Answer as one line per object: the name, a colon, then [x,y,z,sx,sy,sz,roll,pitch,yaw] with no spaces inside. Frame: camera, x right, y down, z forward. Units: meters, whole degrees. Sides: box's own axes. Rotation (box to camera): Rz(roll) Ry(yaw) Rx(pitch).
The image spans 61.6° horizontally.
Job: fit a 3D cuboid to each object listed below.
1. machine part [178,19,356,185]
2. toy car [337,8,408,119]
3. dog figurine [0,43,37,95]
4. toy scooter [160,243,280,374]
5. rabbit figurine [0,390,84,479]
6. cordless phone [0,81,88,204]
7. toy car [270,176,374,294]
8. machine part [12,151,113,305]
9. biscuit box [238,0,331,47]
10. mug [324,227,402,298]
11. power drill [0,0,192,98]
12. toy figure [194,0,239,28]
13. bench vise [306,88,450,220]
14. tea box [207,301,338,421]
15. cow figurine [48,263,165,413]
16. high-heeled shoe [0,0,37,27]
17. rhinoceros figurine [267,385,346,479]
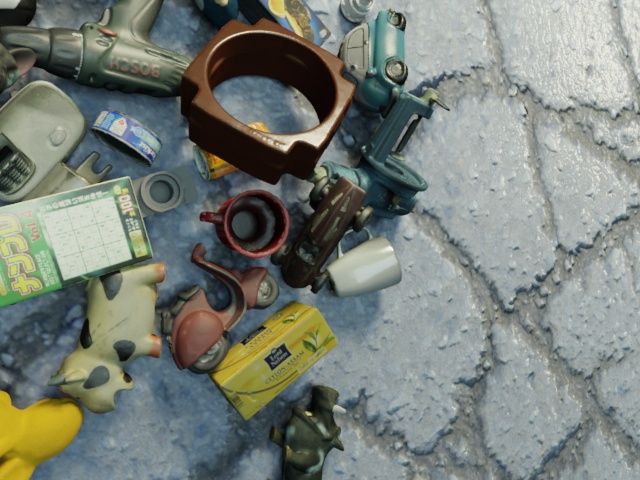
machine part: [-0.070,-0.187,0.726,0.201,0.087,0.201,29,59,-3]
toy car: [0.077,-0.275,0.831,0.103,0.109,0.161,2,81,-7]
dog figurine: [-0.417,-0.158,0.564,0.219,0.192,0.108,-50,139,-15]
toy scooter: [-0.155,0.085,0.744,0.184,0.075,0.135,-48,109,-20]
rabbit figurine: [-0.372,0.229,0.628,0.173,0.122,0.162,13,89,-38]
cordless phone: [-0.337,-0.121,0.598,0.088,0.184,0.146,40,75,-15]
toy car: [-0.002,-0.002,0.757,0.089,0.202,0.053,39,39,6]
machine part: [-0.344,-0.009,0.655,0.079,0.079,0.243,42,74,-19]
biscuit box: [-0.078,-0.349,0.778,0.202,0.063,0.059,45,72,-19]
mug: [0.059,0.038,0.839,0.107,0.081,0.109,-24,95,-14]
power drill: [-0.262,-0.290,0.673,0.232,0.086,0.207,13,78,-35]
toy figure: [-0.150,-0.356,0.706,0.058,0.064,0.154,-53,151,-20]
bench vise: [0.089,-0.124,0.803,0.223,0.129,0.240,17,116,-31]
tea box: [-0.070,0.166,0.771,0.169,0.098,0.068,-38,106,-21]
cow figurine: [-0.270,0.122,0.687,0.127,0.085,0.194,6,85,-22]
high-heeled shoe: [-0.459,-0.274,0.599,0.248,0.086,0.145,6,87,-30]
rhinoceros figurine: [-0.016,0.316,0.811,0.112,0.073,0.190,13,86,-23]
